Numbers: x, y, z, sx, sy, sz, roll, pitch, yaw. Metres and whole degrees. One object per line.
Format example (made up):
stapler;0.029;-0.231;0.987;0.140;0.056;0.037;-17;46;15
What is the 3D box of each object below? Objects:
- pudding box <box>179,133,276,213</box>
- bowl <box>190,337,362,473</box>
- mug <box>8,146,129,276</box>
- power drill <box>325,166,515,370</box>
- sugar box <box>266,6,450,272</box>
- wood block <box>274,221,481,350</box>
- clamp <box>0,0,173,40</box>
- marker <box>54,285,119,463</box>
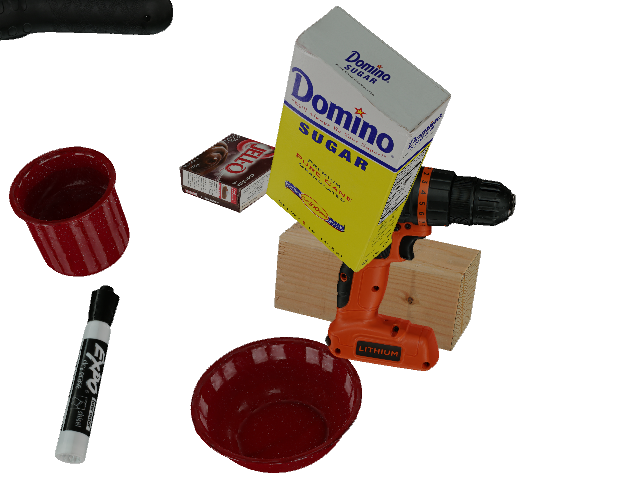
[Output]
pudding box;-0.101;-0.083;1.292;0.090;0.039;0.113;19;39;26
bowl;-0.039;0.165;1.009;0.162;0.055;0.162;-5;38;4
mug;-0.218;-0.031;0.952;0.093;0.117;0.081;-7;-41;2
power drill;0.078;0.022;0.977;0.184;0.188;0.057;8;18;15
sugar box;0.017;-0.058;0.691;0.048;0.093;0.176;-43;-16;-24
wood block;0.062;0.044;1.183;0.206;0.091;0.090;13;24;18
clamp;-0.175;-0.139;0.612;0.171;0.039;0.120;-5;23;-12
marker;-0.150;0.084;0.692;0.020;0.121;0.020;5;-31;3
